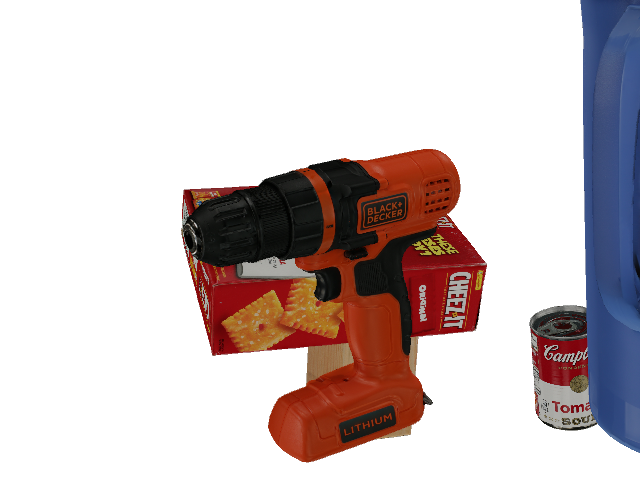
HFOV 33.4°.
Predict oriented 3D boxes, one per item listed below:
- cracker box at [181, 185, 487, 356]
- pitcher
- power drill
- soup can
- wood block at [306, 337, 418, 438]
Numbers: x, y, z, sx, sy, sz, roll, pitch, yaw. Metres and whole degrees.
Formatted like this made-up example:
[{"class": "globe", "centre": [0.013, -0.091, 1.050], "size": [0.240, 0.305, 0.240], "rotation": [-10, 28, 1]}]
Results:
[{"class": "cracker box", "centre": [0.003, 0.017, 0.869], "size": [0.213, 0.072, 0.164], "rotation": [-3, 29, -14]}, {"class": "pitcher", "centre": [0.187, -0.012, 0.528], "size": [0.149, 0.243, 0.145], "rotation": [-4, 19, -3]}, {"class": "power drill", "centre": [0.004, 0.042, 0.666], "size": [0.184, 0.188, 0.057], "rotation": [-13, 28, -27]}, {"class": "soup can", "centre": [0.239, 0.123, 1.030], "size": [0.068, 0.102, 0.068], "rotation": [-7, 21, 3]}, {"class": "wood block", "centre": [0.045, 0.098, 1.131], "size": [0.090, 0.206, 0.091], "rotation": [-3, 14, -26]}]
